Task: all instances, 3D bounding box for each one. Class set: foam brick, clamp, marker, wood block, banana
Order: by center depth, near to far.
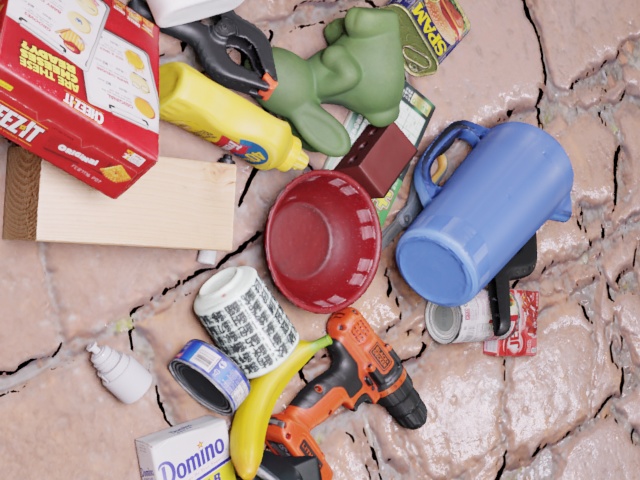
[{"bbox_3d":[-0.195,-0.039,1.050,0.205,0.090,0.091,3,89,-36],"label":"wood block"},{"bbox_3d":[-0.103,-0.223,1.118,0.171,0.039,0.120,41,69,-5],"label":"clamp"},{"bbox_3d":[-0.111,-0.034,1.152,0.020,0.020,0.121,17,81,-34],"label":"marker"},{"bbox_3d":[-0.057,0.174,1.154,0.037,0.070,0.197,48,51,-23],"label":"banana"},{"bbox_3d":[0.064,-0.092,1.238,0.051,0.053,0.078,47,65,-24],"label":"foam brick"},{"bbox_3d":[0.218,0.032,1.335,0.209,0.165,0.036,-24,149,-40],"label":"clamp"}]

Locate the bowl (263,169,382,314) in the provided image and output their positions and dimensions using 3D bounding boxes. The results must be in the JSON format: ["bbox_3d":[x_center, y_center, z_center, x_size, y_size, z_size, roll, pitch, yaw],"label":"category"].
[{"bbox_3d":[-0.008,0.001,1.204,0.161,0.055,0.162,-1,91,-36],"label":"bowl"}]

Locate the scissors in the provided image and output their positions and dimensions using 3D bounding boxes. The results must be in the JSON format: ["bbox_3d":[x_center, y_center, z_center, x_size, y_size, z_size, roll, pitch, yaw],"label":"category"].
[{"bbox_3d":[0.117,-0.019,1.309,0.096,0.016,0.201,45,62,-31],"label":"scissors"}]

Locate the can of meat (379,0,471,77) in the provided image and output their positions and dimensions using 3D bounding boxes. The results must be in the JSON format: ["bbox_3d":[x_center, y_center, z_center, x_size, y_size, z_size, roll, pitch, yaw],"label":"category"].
[{"bbox_3d":[0.127,-0.265,1.297,0.083,0.058,0.102,-49,117,-28],"label":"can of meat"}]

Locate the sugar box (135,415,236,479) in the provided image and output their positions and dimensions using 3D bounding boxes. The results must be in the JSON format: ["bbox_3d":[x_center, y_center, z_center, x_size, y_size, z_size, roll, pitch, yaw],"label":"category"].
[{"bbox_3d":[-0.132,0.283,1.126,0.093,0.048,0.176,-15,100,-35],"label":"sugar box"}]

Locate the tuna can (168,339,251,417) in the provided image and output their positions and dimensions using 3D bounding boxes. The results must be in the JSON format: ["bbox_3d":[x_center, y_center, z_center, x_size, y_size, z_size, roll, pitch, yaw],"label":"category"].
[{"bbox_3d":[-0.114,0.143,1.112,0.033,0.086,0.086,-50,117,-27],"label":"tuna can"}]

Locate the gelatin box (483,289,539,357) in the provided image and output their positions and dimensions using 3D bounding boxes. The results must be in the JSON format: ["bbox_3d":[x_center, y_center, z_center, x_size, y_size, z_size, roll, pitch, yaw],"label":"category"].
[{"bbox_3d":[0.253,0.109,1.407,0.073,0.030,0.089,4,88,-35],"label":"gelatin box"}]

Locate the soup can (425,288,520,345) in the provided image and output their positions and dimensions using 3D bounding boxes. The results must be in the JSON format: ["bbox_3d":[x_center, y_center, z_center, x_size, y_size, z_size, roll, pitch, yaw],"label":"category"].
[{"bbox_3d":[0.191,0.095,1.340,0.102,0.069,0.068,-1,91,-35],"label":"soup can"}]

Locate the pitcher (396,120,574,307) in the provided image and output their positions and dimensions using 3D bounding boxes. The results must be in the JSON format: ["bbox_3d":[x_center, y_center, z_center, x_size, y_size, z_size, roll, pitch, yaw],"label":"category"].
[{"bbox_3d":[0.185,-0.036,1.270,0.242,0.149,0.145,-44,130,-39],"label":"pitcher"}]

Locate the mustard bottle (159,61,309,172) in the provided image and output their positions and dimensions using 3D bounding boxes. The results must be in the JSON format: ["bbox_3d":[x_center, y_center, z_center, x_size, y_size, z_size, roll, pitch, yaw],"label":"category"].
[{"bbox_3d":[-0.089,-0.120,1.119,0.191,0.096,0.058,26,77,-33],"label":"mustard bottle"}]

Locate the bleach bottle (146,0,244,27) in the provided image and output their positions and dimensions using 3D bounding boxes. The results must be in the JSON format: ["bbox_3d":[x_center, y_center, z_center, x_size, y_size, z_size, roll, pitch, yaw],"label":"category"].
[{"bbox_3d":[-0.161,-0.344,1.063,0.102,0.068,0.251,-21,88,-23],"label":"bleach bottle"}]

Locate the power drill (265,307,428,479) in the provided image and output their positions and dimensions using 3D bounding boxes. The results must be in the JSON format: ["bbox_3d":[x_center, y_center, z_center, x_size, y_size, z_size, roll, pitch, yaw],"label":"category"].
[{"bbox_3d":[0.030,0.200,1.235,0.187,0.057,0.184,-48,112,-28],"label":"power drill"}]

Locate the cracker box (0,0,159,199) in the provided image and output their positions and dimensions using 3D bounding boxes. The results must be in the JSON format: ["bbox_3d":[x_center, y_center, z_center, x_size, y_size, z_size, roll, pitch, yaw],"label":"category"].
[{"bbox_3d":[-0.230,-0.158,0.967,0.164,0.072,0.213,31,33,-32],"label":"cracker box"}]
